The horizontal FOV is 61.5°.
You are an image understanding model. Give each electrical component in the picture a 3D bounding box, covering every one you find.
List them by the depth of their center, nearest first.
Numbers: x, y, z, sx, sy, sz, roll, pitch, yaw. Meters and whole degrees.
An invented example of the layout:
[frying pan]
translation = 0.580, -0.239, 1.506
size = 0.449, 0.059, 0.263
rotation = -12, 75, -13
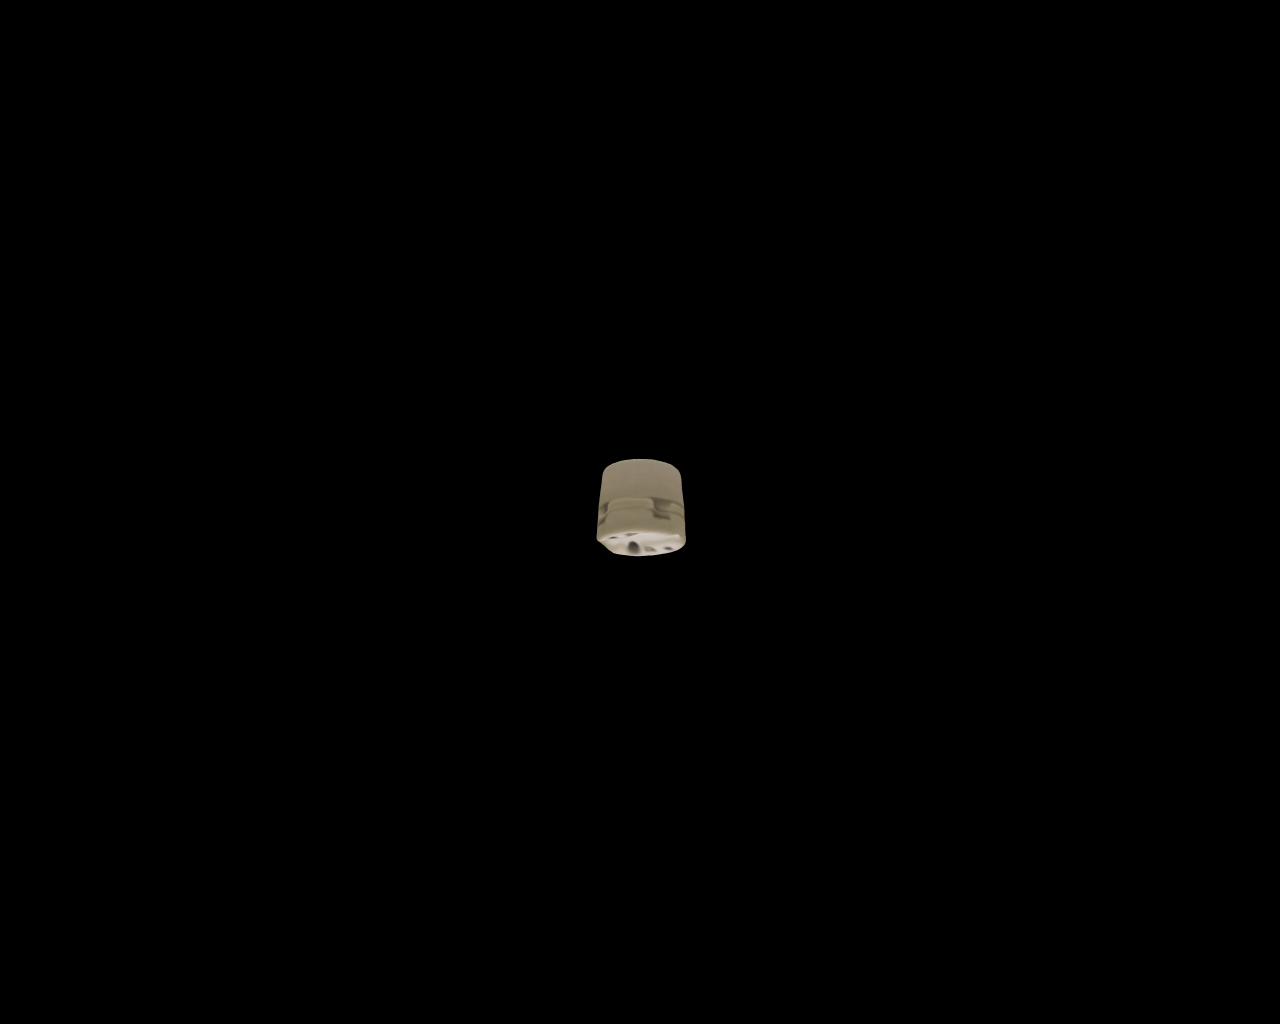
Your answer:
[electrical component]
translation = 0.001, -0.003, 0.650
size = 0.055, 0.047, 0.055
rotation = 0, -19, 0
